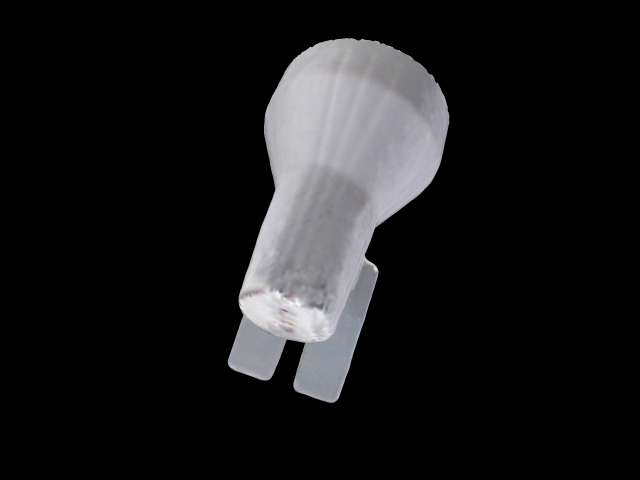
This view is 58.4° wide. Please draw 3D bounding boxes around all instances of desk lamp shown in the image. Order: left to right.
[{"bbox_3d":[0.004,0.001,0.400,0.118,0.213,0.203,17,75,5],"label":"desk lamp"}]
